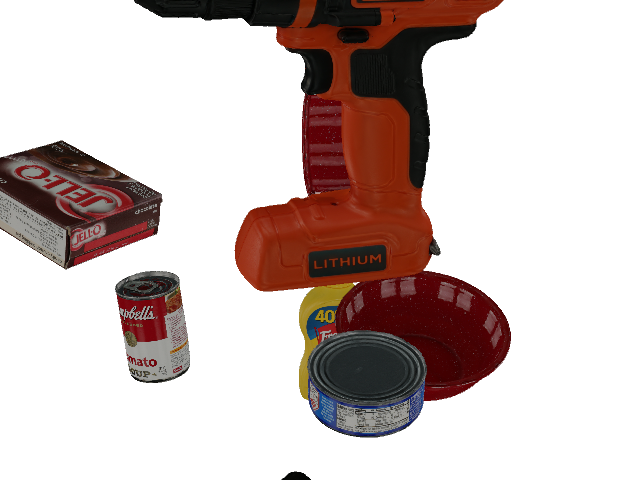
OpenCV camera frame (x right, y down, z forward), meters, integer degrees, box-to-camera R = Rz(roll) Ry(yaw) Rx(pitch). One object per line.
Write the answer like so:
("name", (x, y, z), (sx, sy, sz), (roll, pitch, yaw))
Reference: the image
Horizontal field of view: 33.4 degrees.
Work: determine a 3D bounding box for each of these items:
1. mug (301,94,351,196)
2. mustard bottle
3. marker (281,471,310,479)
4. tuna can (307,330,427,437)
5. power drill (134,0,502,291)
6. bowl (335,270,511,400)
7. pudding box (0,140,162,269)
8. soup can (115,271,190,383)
("mug", (0.030, -0.070, 0.897), (0.081, 0.117, 0.093), (0, -7, 7))
("mustard bottle", (0.020, 0.113, 1.381), (0.096, 0.192, 0.058), (-1, 19, -4))
("marker", (-0.040, 0.143, 0.519), (0.020, 0.020, 0.120), (0, 14, 33))
("tuna can", (0.033, 0.103, 0.772), (0.086, 0.034, 0.086), (0, 31, 0))
("power drill", (-0.003, -0.067, 0.525), (0.184, 0.188, 0.057), (-5, 33, -15))
("bowl", (0.092, 0.097, 0.992), (0.162, 0.055, 0.162), (2, 38, -2))
("pudding box", (-0.186, -0.028, 0.771), (0.114, 0.039, 0.089), (25, 30, 29))
("soup can", (-0.178, 0.092, 1.140), (0.068, 0.102, 0.068), (-4, 22, 2))
